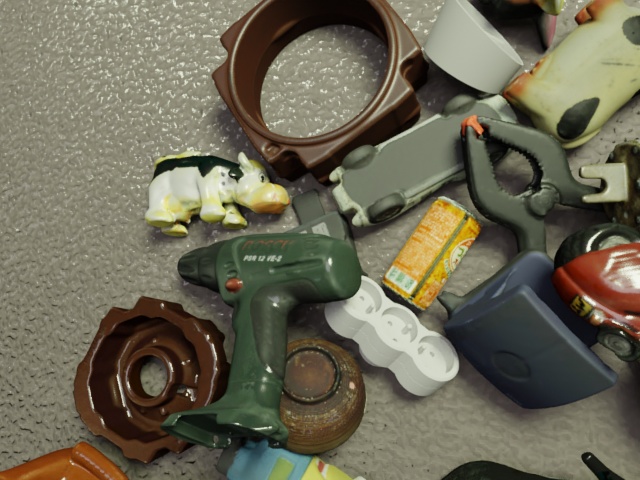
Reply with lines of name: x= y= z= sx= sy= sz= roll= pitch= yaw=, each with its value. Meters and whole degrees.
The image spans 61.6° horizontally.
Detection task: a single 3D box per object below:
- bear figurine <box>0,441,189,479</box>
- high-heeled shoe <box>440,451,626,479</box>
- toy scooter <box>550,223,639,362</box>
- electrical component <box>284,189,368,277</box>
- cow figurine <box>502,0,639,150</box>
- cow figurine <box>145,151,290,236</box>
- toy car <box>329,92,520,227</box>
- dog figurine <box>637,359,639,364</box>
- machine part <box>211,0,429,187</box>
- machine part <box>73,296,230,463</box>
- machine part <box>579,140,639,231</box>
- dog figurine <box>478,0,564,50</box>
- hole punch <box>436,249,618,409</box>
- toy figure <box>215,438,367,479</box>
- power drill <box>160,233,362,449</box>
bear figurine: x=-0.228 y=0.295 z=0.560 sx=0.196 sy=0.132 sz=0.120 roll=14 pitch=103 yaw=23
high-heeled shoe: x=0.194 y=0.270 z=0.483 sx=0.249 sy=0.086 sz=0.145 roll=-36 pitch=104 yaw=26
toy scooter: x=0.275 y=0.053 z=0.402 sx=0.184 sy=0.075 sz=0.135 roll=-2 pitch=58 yaw=-2
electrical component: x=-0.001 y=-0.002 z=0.580 sx=0.075 sy=0.047 sz=0.119 roll=-19 pitch=78 yaw=12
cow figurine: x=0.284 y=-0.166 z=0.497 sx=0.127 sy=0.085 sz=0.195 roll=45 pitch=105 yaw=-2
cow figurine: x=-0.116 y=-0.062 z=0.615 sx=0.167 sy=0.068 sz=0.098 roll=-7 pitch=73 yaw=14
toy car: x=0.106 y=-0.082 z=0.551 sx=0.202 sy=0.056 sz=0.073 roll=-27 pitch=76 yaw=3
dog figurine: x=0.330 y=0.192 z=0.437 sx=0.121 sy=0.172 sz=0.190 roll=-6 pitch=110 yaw=-9
machine part: x=-0.002 y=-0.179 z=0.589 sx=0.201 sy=0.087 sz=0.201 roll=-35 pitch=75 yaw=8
machine part: x=-0.185 y=0.153 z=0.605 sx=0.180 sy=0.056 sz=0.179 roll=-3 pitch=80 yaw=15
machine part: x=0.335 y=-0.048 z=0.448 sx=0.243 sy=0.079 sz=0.079 roll=-2 pitch=80 yaw=-4
dog figurine: x=0.248 y=-0.309 z=0.528 sx=0.192 sy=0.108 sz=0.219 roll=-1 pitch=85 yaw=13
hole punch: x=0.179 y=0.088 z=0.468 sx=0.142 sy=0.092 sz=0.115 roll=43 pitch=119 yaw=0
toy figure: x=-0.017 y=0.251 z=0.527 sx=0.180 sy=0.082 sz=0.089 roll=24 pitch=108 yaw=11
power drill: x=-0.075 y=0.086 z=0.508 sx=0.232 sy=0.085 sz=0.207 roll=-11 pitch=46 yaw=32
